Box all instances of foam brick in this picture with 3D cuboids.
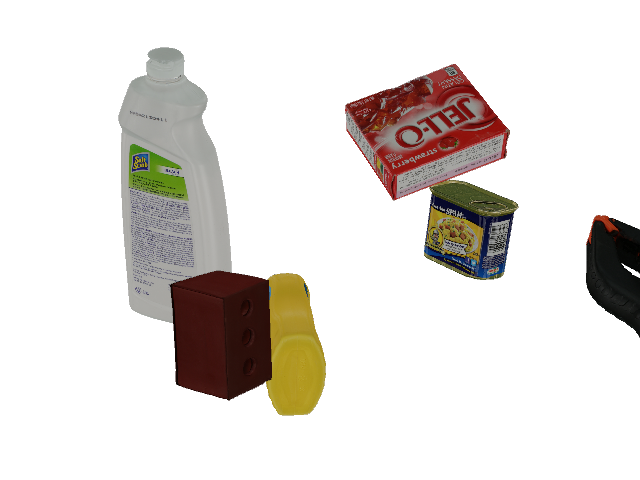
[{"bbox_3d":[-0.071,0.066,0.768,0.051,0.078,0.052,8,17,36],"label":"foam brick"}]

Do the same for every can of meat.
[{"bbox_3d":[0.165,-0.011,1.188,0.057,0.084,0.102,-13,28,-39],"label":"can of meat"}]

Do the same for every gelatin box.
[{"bbox_3d":[0.071,-0.075,0.722,0.089,0.073,0.030,-22,-36,-12],"label":"gelatin box"}]

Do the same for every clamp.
[{"bbox_3d":[0.244,0.045,0.720,0.120,0.039,0.171,-3,45,-19],"label":"clamp"}]

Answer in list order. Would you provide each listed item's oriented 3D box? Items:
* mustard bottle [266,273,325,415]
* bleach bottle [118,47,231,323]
[{"bbox_3d":[-0.034,0.089,1.101,0.058,0.096,0.191,-3,27,-7],"label":"mustard bottle"},{"bbox_3d":[-0.124,-0.045,0.936,0.103,0.251,0.068,11,33,12],"label":"bleach bottle"}]
